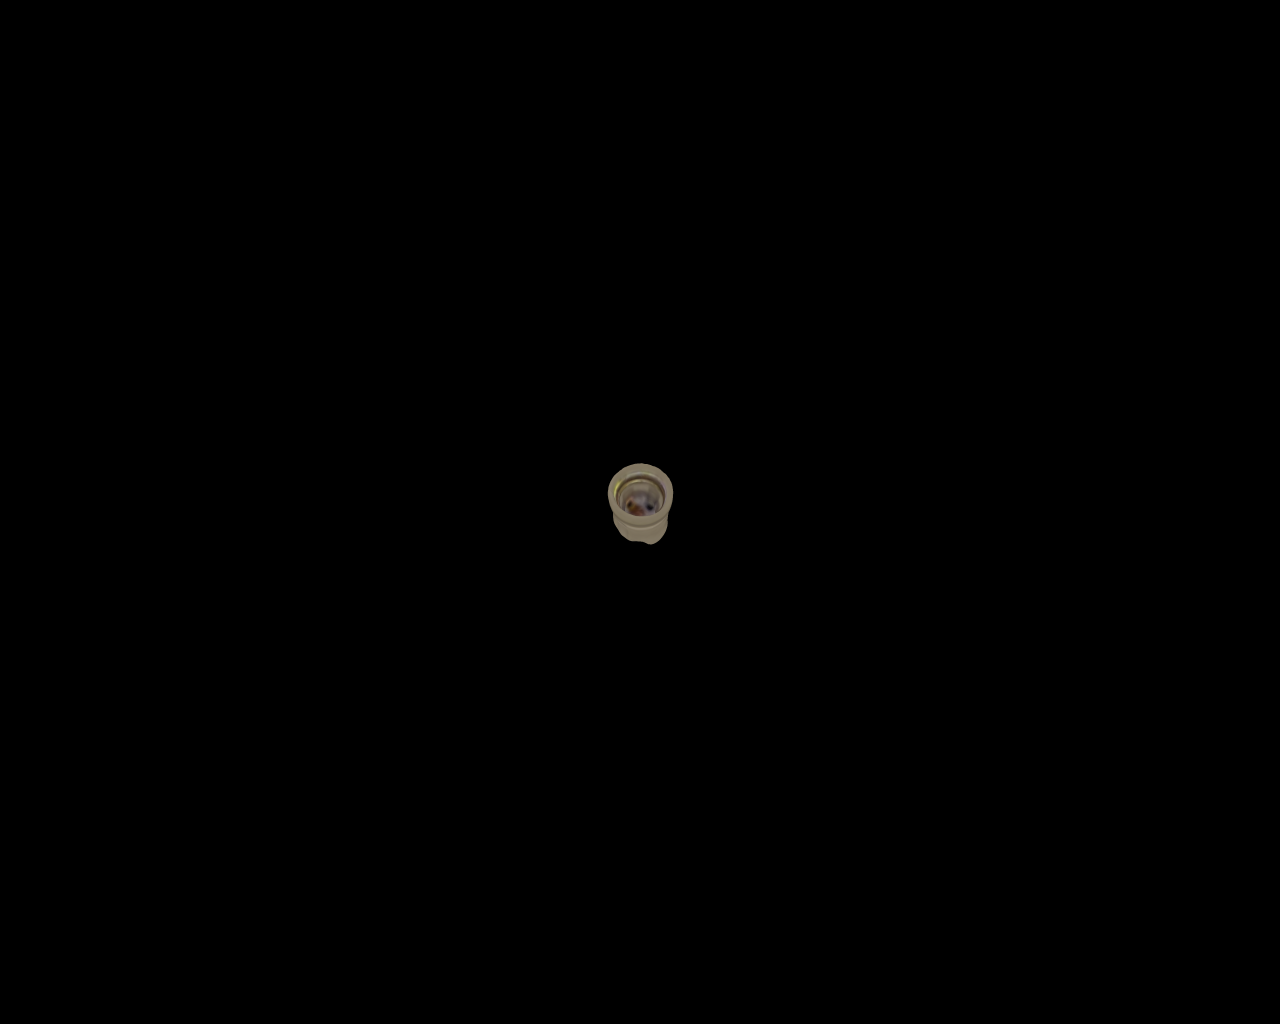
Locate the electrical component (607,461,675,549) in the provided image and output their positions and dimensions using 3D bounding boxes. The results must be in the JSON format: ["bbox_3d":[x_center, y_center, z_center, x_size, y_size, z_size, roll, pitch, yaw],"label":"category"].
[{"bbox_3d":[0.001,-0.003,0.650,0.040,0.040,0.046,0,-28,0],"label":"electrical component"}]
